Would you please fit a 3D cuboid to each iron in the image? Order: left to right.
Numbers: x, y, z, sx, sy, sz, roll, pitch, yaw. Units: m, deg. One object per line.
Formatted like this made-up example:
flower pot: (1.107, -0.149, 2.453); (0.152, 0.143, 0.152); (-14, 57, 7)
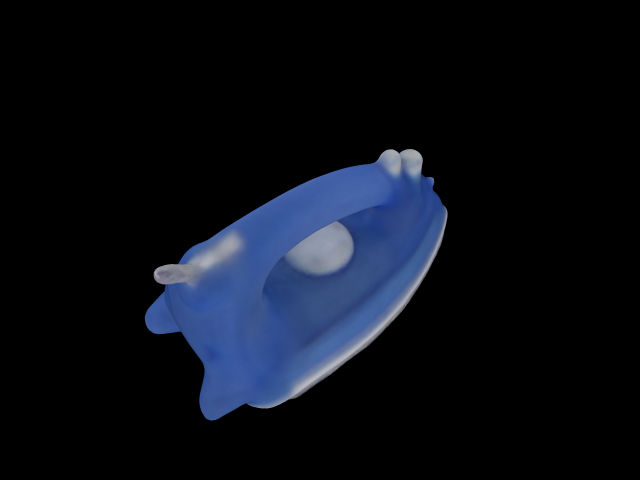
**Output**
iron: (0.004, 0.001, 0.400); (0.259, 0.141, 0.118); (-33, 61, -21)
